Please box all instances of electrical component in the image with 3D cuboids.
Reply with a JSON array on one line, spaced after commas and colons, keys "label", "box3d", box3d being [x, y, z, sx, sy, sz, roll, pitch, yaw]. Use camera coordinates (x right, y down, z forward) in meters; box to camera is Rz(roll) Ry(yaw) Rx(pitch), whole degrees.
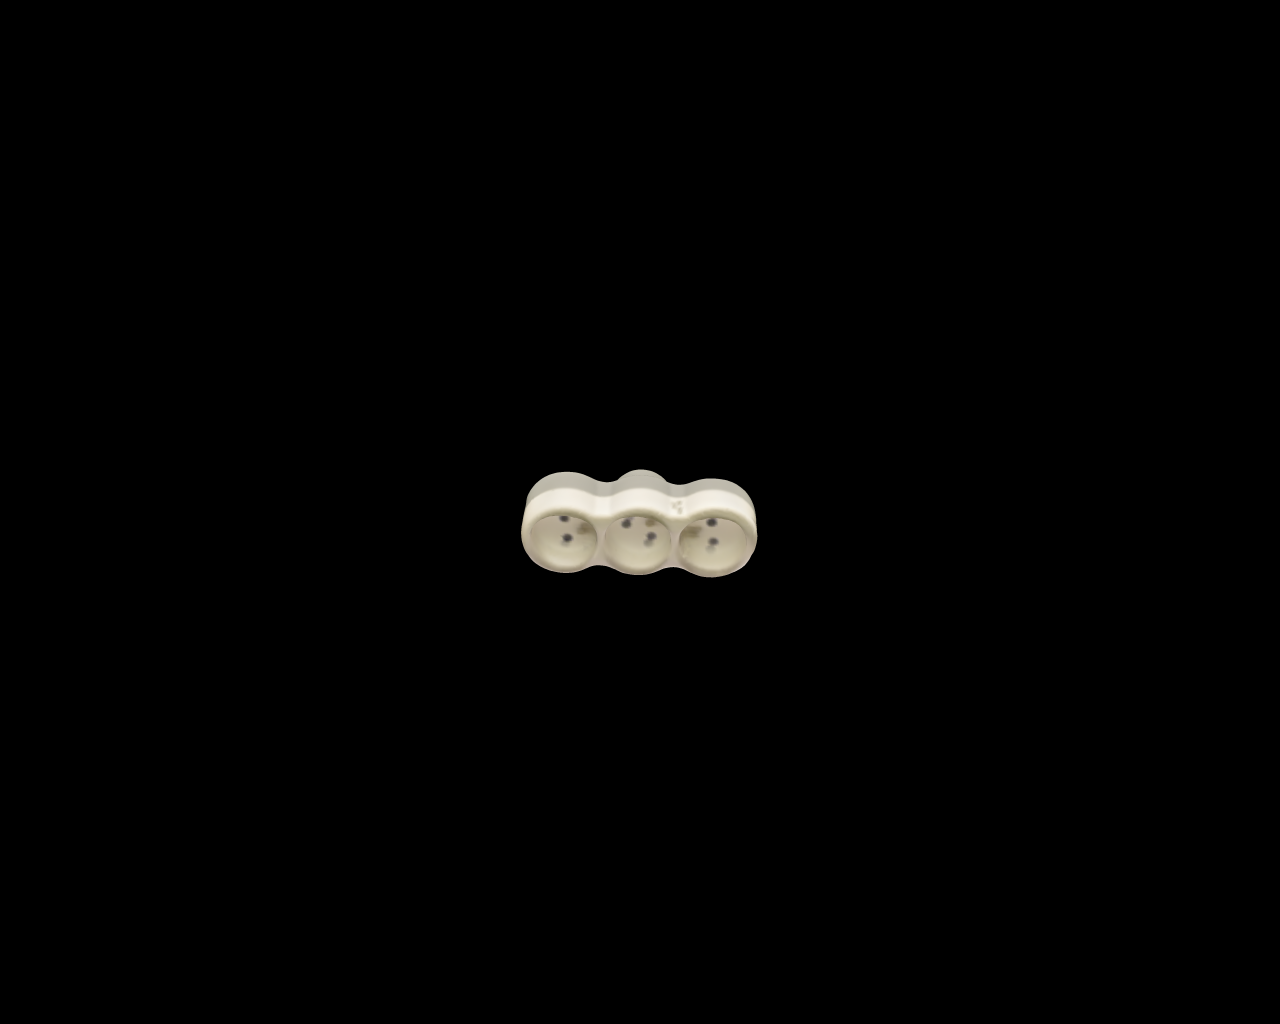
[{"label": "electrical component", "box3d": [0.001, -0.003, 0.650, 0.138, 0.052, 0.074, 2, 36, 2]}]
